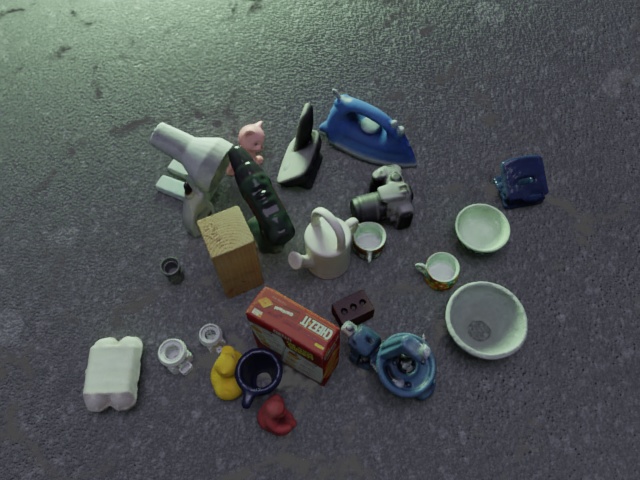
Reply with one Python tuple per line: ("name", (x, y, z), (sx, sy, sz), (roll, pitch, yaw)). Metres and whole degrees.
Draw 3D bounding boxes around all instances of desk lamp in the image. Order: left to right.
("desk lamp", (-0.289, -0.167, 1.293), (0.203, 0.213, 0.118), (21, 64, 11))

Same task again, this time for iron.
("iron", (0.129, -0.274, 1.389), (0.257, 0.141, 0.119), (27, 65, 14))

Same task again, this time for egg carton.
("egg carton", (-0.411, 0.268, 1.144), (0.107, 0.069, 0.150), (-3, 62, -1))

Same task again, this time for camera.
("camera", (0.137, -0.097, 1.318), (0.137, 0.101, 0.143), (-13, 63, -6))

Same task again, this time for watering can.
("watering can", (0.013, 0.006, 1.211), (0.100, 0.194, 0.173), (26, 65, 14))

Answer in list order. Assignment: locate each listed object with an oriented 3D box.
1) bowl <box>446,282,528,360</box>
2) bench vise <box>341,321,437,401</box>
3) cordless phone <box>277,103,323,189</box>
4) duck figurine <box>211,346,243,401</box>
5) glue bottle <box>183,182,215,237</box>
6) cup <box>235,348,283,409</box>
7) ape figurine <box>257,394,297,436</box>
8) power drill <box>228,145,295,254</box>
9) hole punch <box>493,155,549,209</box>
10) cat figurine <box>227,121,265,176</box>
("bowl", (0.337, 0.176, 1.188), (0.167, 0.075, 0.167), (0, 62, 0))
("bench vise", (0.130, 0.221, 1.082), (0.207, 0.220, 0.121), (15, 63, 8))
("cordless phone", (-0.048, -0.218, 1.336), (0.094, 0.185, 0.147), (10, 63, 6))
("duck figurine", (-0.183, 0.261, 1.138), (0.077, 0.086, 0.104), (0, 62, 0))
("glue bottle", (-0.277, -0.077, 1.268), (0.037, 0.173, 0.078), (31, 66, 16))
("cup", (-0.120, 0.281, 1.122), (0.091, 0.095, 0.118), (16, 63, 9))
("ape figurine", (-0.084, 0.332, 1.096), (0.076, 0.092, 0.078), (-1, 62, 0))
("power drill", (-0.127, -0.068, 1.243), (0.076, 0.208, 0.229), (-28, 65, -14))
("hole punch", (0.477, -0.136, 1.344), (0.108, 0.091, 0.101), (-11, 62, -5))
("cat figurine", (-0.183, -0.229, 1.380), (0.128, 0.118, 0.067), (-28, 65, -14))
